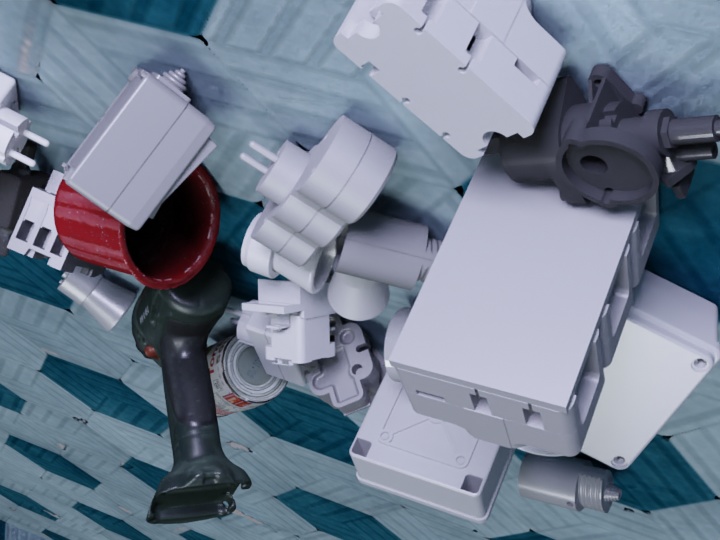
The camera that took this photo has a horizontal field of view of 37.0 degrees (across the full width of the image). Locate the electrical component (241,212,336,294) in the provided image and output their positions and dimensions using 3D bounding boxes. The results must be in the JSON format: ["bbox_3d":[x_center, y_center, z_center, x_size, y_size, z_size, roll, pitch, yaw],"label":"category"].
[{"bbox_3d":[-0.049,-0.013,0.752,0.055,0.045,0.045,20,153,14],"label":"electrical component"}]

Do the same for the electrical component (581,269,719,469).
[{"bbox_3d":[0.139,0.049,0.642,0.109,0.056,0.108,26,127,-1],"label":"electrical component"}]

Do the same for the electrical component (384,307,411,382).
[{"bbox_3d":[0.051,0.057,0.780,0.047,0.055,0.055,6,147,28],"label":"electrical component"}]

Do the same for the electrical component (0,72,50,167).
[{"bbox_3d":[-0.258,-0.098,0.758,0.077,0.065,0.047,27,154,-2],"label":"electrical component"}]

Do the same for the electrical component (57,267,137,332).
[{"bbox_3d":[-0.246,0.021,0.995,0.065,0.044,0.044,38,152,-13],"label":"electrical component"}]

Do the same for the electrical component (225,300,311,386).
[{"bbox_3d":[-0.076,0.047,0.882,0.076,0.047,0.083,17,152,19],"label":"electrical component"}]

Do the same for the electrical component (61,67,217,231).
[{"bbox_3d":[-0.129,-0.078,0.657,0.061,0.096,0.062,37,-179,-21],"label":"electrical component"}]

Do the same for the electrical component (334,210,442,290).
[{"bbox_3d":[0.028,-0.010,0.685,0.081,0.043,0.043,14,155,-7],"label":"electrical component"}]

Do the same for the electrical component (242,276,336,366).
[{"bbox_3d":[-0.045,0.037,0.802,0.042,0.063,0.081,2,-174,38],"label":"electrical component"}]

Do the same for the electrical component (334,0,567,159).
[{"bbox_3d":[0.043,-0.104,0.489,0.089,0.055,0.050,37,152,-21],"label":"electrical component"}]

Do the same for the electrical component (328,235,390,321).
[{"bbox_3d":[0.000,0.000,0.737,0.044,0.044,0.065,21,149,11],"label":"electrical component"}]

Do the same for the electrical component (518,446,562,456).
[{"bbox_3d":[0.118,0.077,0.743,0.099,0.064,0.099,21,154,11],"label":"electrical component"}]

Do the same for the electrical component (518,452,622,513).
[{"bbox_3d":[0.178,0.178,0.898,0.081,0.043,0.043,9,149,31],"label":"electrical component"}]

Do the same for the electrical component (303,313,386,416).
[{"bbox_3d":[-0.010,0.080,0.861,0.058,0.078,0.057,-23,152,8],"label":"electrical component"}]

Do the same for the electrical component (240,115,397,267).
[{"bbox_3d":[-0.039,-0.054,0.658,0.074,0.052,0.138,32,153,-12],"label":"electrical component"}]

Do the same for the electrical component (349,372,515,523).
[{"bbox_3d":[0.063,0.124,0.829,0.109,0.108,0.056,15,149,22],"label":"electrical component"}]

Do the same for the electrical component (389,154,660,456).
[{"bbox_3d":[0.089,0.010,0.549,0.089,0.150,0.061,13,150,25],"label":"electrical component"}]
